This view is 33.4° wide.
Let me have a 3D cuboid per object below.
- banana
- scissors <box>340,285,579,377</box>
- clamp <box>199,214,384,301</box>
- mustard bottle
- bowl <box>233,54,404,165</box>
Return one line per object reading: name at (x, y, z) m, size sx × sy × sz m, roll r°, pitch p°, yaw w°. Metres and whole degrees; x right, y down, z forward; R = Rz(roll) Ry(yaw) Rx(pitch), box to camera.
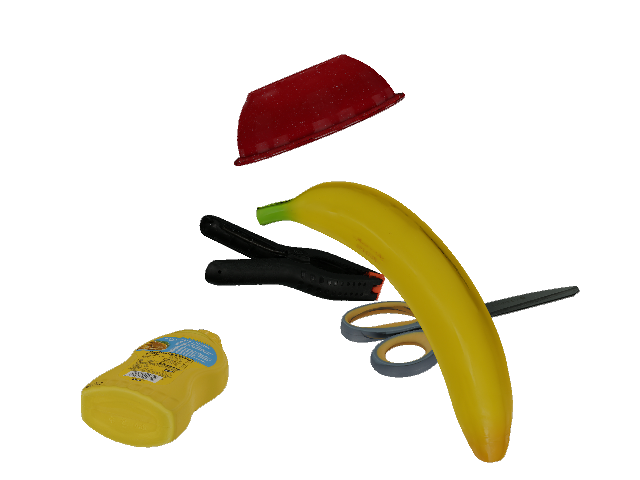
banana at (0.052, 0.032, 0.600) m, size 0.070 × 0.198 × 0.037 m, roll -47°, pitch -10°, yaw 28°
scissors at (0.117, 0.070, 0.847) m, size 0.201 × 0.016 × 0.096 m, roll -4°, pitch 32°, yaw -2°
clamp at (-0.033, 0.031, 1.138) m, size 0.210 × 0.036 × 0.164 m, roll 16°, pitch 18°, yaw -6°
mustard bottle at (-0.143, 0.130, 1.027) m, size 0.096 × 0.058 × 0.191 m, roll 8°, pitch 19°, yaw 17°
bowl at (-0.011, -0.120, 0.933) m, size 0.162 × 0.055 × 0.162 m, roll -22°, pitch 9°, yaw 4°
